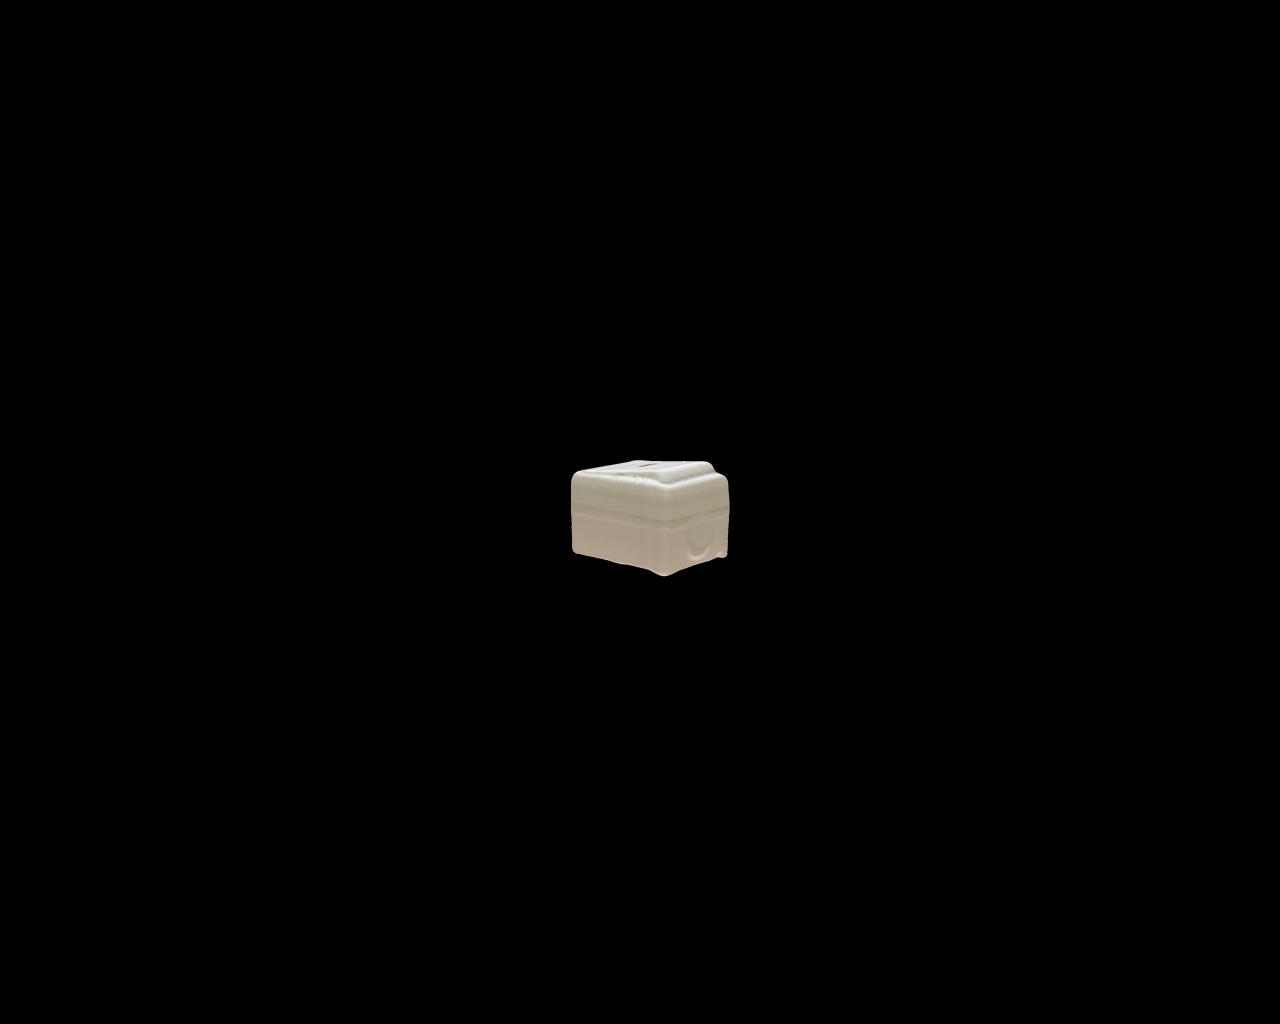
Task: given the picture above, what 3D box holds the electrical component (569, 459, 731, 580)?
[{"bbox_3d":[0.001,-0.003,0.650,0.096,0.061,0.062,11,17,42],"label":"electrical component"}]
